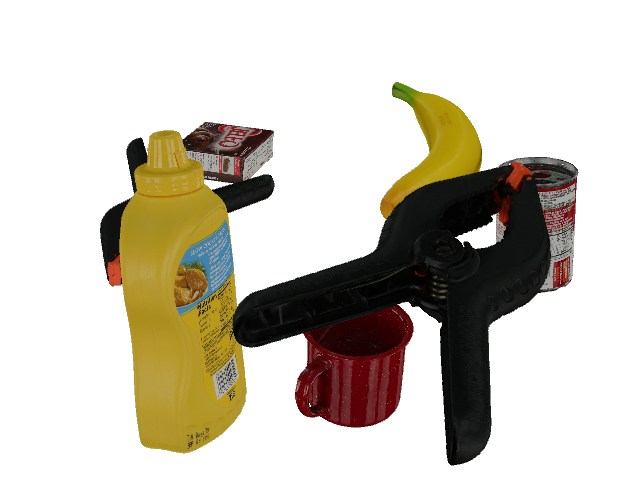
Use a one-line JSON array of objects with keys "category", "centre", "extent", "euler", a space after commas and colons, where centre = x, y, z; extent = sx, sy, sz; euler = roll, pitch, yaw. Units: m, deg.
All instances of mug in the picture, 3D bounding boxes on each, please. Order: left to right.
[{"category": "mug", "centre": [0.022, 0.108, 0.898], "extent": [0.093, 0.081, 0.117], "euler": [25, 39, 31]}]

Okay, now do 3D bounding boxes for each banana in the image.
[{"category": "banana", "centre": [0.080, -0.058, 0.754], "extent": [0.069, 0.037, 0.197], "euler": [5, 30, 3]}]

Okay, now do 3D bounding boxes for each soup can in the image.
[{"category": "soup can", "centre": [0.188, -0.014, 0.928], "extent": [0.068, 0.102, 0.068], "euler": [-3, 24, 1]}]

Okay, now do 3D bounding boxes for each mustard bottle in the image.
[{"category": "mustard bottle", "centre": [-0.086, 0.027, 0.660], "extent": [0.058, 0.192, 0.096], "euler": [5, 21, 21]}]

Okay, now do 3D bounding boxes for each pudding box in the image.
[{"category": "pudding box", "centre": [-0.114, -0.105, 1.266], "extent": [0.090, 0.039, 0.113], "euler": [8, 26, 13]}]

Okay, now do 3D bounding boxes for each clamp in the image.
[{"category": "clamp", "centre": [-0.163, -0.031, 1.056], "extent": [0.165, 0.036, 0.209], "euler": [20, 41, 18]}, {"category": "clamp", "centre": [0.059, 0.024, 0.477], "extent": [0.120, 0.039, 0.171], "euler": [38, 56, 24]}]
